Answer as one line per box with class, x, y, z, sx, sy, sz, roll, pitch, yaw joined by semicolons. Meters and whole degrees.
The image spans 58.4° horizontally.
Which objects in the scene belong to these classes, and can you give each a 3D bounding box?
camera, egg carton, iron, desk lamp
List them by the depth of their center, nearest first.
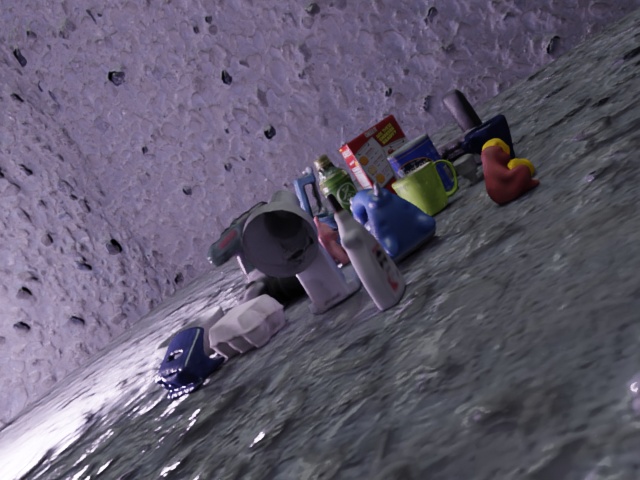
desk lamp;-0.030;0.018;0.972;0.118;0.213;0.203;-31;7;14
iron;0.101;-0.033;1.030;0.119;0.141;0.258;-35;7;-12
egg carton;-0.134;0.160;1.058;0.150;0.069;0.107;-27;9;41
camera;-0.085;0.092;1.171;0.136;0.101;0.143;-29;8;28

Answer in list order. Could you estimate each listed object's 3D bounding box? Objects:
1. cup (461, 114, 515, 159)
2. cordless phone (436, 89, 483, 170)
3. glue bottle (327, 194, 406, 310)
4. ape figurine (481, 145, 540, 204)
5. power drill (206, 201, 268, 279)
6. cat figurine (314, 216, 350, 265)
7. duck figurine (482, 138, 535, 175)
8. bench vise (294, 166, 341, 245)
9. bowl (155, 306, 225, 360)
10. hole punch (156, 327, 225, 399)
cup;0.352;-0.192;1.184;0.118;0.095;0.091;-36;8;-22
cordless phone;0.330;-0.262;1.390;0.147;0.185;0.094;-28;9;35
glue bottle;0.058;0.010;0.795;0.037;0.173;0.078;-30;8;22
ape figurine;0.290;-0.110;0.912;0.076;0.092;0.078;-32;7;7
power drill;-0.193;0.032;1.620;0.230;0.208;0.075;-34;7;-5
cat figurine;0.012;0.005;1.268;0.067;0.118;0.128;-33;7;4
duck figurine;0.318;-0.137;0.997;0.077;0.086;0.104;-33;7;-3
bench vise;-0.018;-0.053;1.376;0.207;0.220;0.121;-35;8;-13
bowl;-0.260;0.216;1.214;0.167;0.075;0.167;-33;7;5
hole punch;-0.245;0.222;1.041;0.108;0.091;0.101;-28;9;37
